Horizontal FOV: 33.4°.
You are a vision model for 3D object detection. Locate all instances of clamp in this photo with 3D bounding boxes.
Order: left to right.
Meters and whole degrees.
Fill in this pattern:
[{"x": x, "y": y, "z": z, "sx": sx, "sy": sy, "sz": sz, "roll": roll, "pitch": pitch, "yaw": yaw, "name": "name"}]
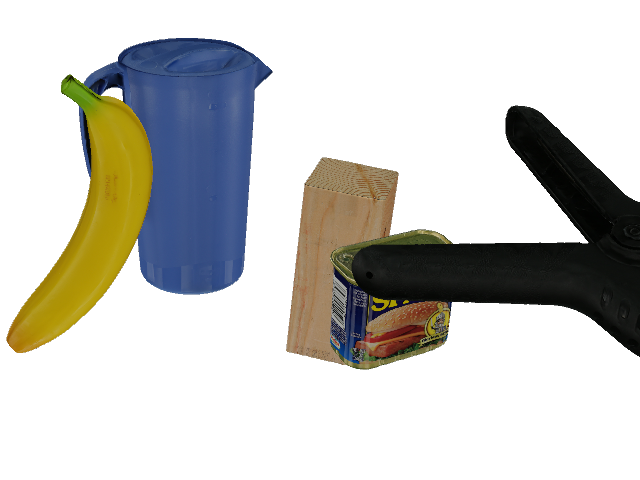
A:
[{"x": 0.130, "y": 0.013, "z": 0.485, "sx": 0.210, "sy": 0.036, "sz": 0.164, "roll": 30, "pitch": 49, "yaw": 31, "name": "clamp"}]

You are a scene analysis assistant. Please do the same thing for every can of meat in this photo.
[{"x": 0.057, "y": 0.047, "z": 0.846, "sx": 0.102, "sy": 0.084, "sz": 0.057, "roll": -13, "pitch": 33, "yaw": -25, "name": "can of meat"}]

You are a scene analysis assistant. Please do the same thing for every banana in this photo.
[{"x": -0.145, "y": -0.011, "z": 0.665, "sx": 0.069, "sy": 0.198, "sz": 0.037, "roll": 8, "pitch": 28, "yaw": -21, "name": "banana"}]

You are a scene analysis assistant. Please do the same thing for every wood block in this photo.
[{"x": 0.024, "y": 0.025, "z": 1.189, "sx": 0.090, "sy": 0.206, "sz": 0.090, "roll": 12, "pitch": 26, "yaw": 10, "name": "wood block"}]

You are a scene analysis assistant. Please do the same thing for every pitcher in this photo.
[{"x": -0.140, "y": -0.072, "z": 1.062, "sx": 0.149, "sy": 0.243, "sz": 0.144, "roll": 12, "pitch": 27, "yaw": 20, "name": "pitcher"}]
